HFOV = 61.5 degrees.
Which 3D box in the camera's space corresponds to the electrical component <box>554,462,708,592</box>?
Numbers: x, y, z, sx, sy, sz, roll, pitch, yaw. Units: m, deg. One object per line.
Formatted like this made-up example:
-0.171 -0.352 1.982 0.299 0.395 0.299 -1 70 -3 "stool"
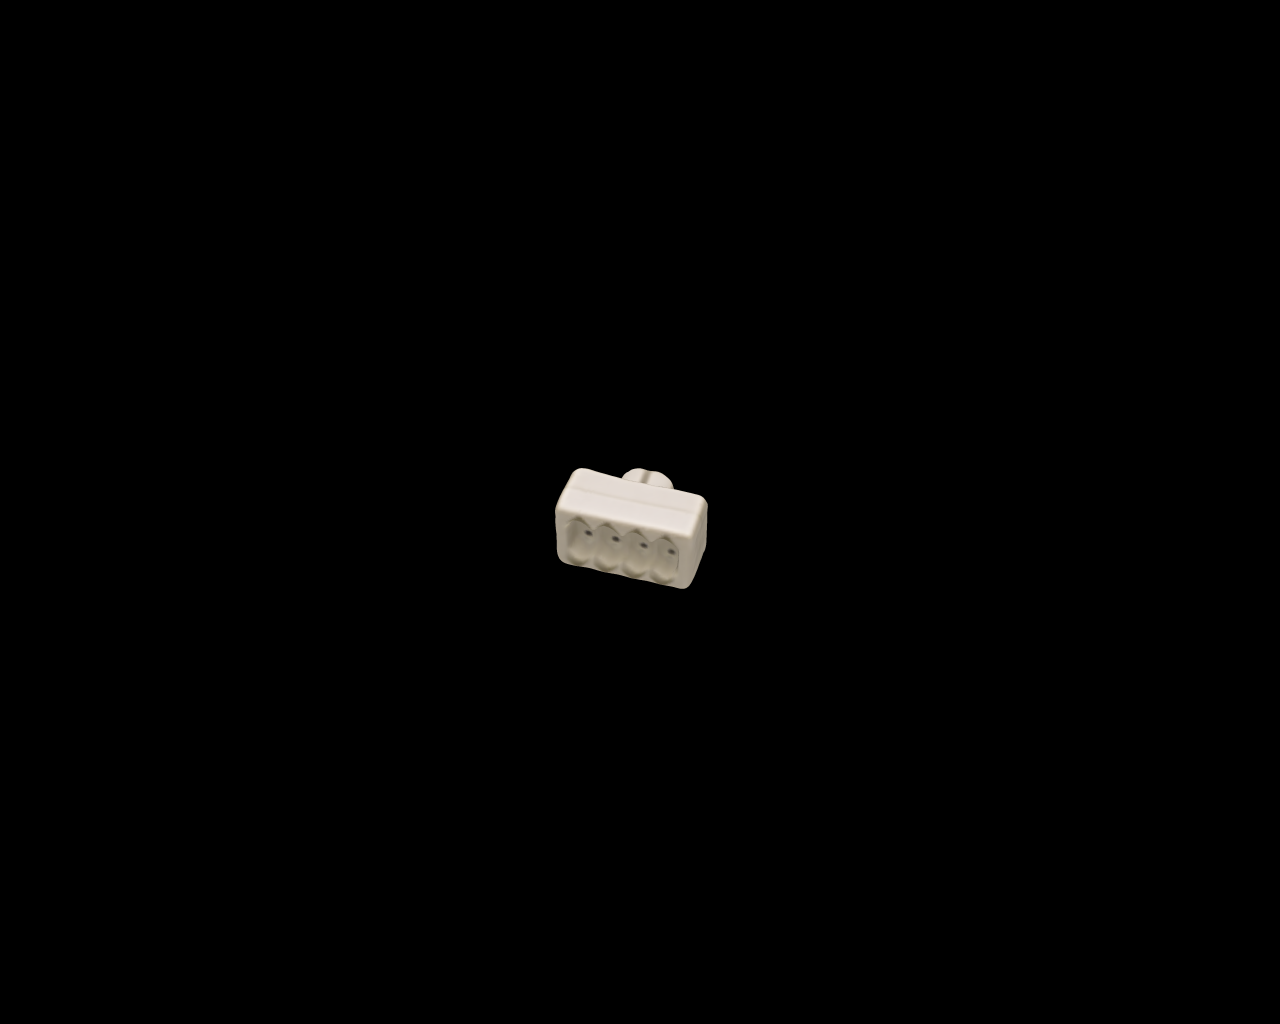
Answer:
0.001 -0.003 0.650 0.083 0.047 0.076 13 47 12 "electrical component"
